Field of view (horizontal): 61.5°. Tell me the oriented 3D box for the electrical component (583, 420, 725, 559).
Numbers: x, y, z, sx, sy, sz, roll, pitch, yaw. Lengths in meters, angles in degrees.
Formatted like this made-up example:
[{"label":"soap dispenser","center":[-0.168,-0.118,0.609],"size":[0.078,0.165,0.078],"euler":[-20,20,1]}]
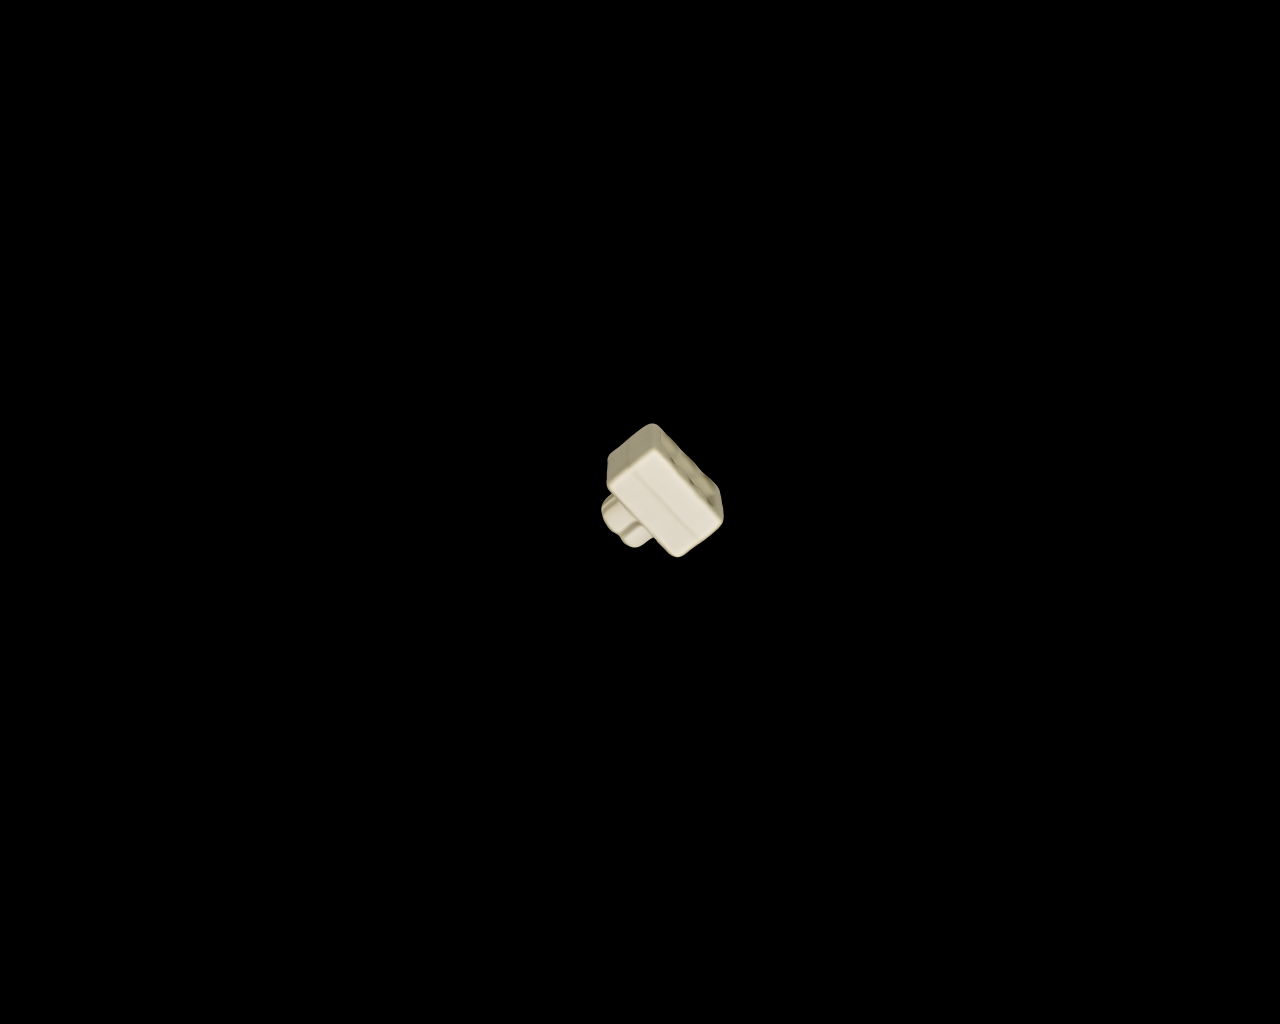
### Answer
[{"label":"electrical component","center":[0.001,-0.003,0.650],"size":[0.076,0.065,0.047],"euler":[-38,20,16]}]
